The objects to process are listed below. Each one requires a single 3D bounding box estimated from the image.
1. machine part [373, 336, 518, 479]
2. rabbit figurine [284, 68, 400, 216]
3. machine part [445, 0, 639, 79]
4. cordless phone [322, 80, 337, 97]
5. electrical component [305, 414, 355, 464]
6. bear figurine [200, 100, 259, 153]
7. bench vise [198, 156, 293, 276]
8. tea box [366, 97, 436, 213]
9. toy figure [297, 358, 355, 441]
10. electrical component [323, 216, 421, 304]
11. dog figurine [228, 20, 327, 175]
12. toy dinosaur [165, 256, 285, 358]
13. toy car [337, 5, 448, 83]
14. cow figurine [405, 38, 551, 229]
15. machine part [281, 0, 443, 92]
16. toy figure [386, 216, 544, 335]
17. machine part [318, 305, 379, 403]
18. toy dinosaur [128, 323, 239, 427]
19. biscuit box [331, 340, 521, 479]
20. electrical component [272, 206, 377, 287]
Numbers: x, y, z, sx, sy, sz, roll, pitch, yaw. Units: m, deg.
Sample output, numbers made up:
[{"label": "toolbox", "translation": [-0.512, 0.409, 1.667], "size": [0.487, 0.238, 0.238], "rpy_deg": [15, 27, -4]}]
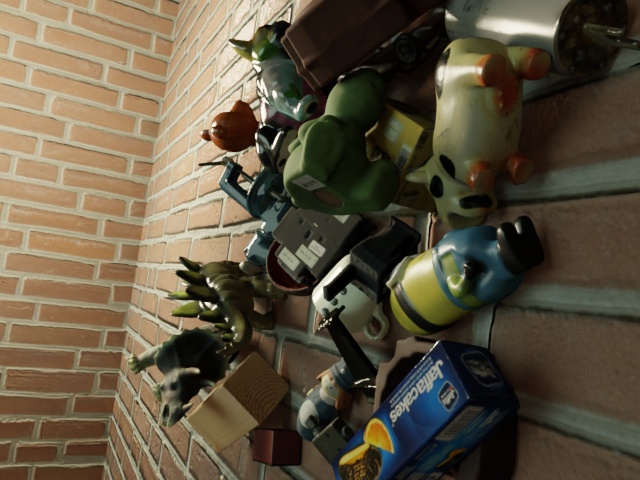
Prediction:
[{"label": "machine part", "translation": [0.120, 0.183, 0.542], "size": [0.179, 0.056, 0.179], "rpy_deg": [-32, 52, 54]}, {"label": "rabbit figurine", "translation": [0.032, -0.117, 0.641], "size": [0.159, 0.121, 0.170], "rpy_deg": [-27, 39, 66]}, {"label": "machine part", "translation": [0.194, -0.206, 0.508], "size": [0.243, 0.079, 0.079], "rpy_deg": [52, 127, 55]}, {"label": "cordless phone", "translation": [0.032, -0.250, 0.864], "size": [0.146, 0.089, 0.184], "rpy_deg": [-45, 54, 48]}, {"label": "electrical component", "translation": [0.021, 0.259, 0.695], "size": [0.094, 0.021, 0.063], "rpy_deg": [46, 130, 14]}, {"label": "bear figurine", "translation": [-0.104, -0.209, 0.963], "size": [0.120, 0.196, 0.132], "rpy_deg": [9, 88, 66]}, {"label": "bench vise", "translation": [-0.105, -0.062, 0.953], "size": [0.241, 0.129, 0.223], "rpy_deg": [38, 111, 25]}, {"label": "tea box", "translation": [0.096, -0.116, 0.678], "size": [0.098, 0.068, 0.170], "rpy_deg": [-67, 28, 23]}, {"label": "toy figure", "translation": [0.016, 0.216, 0.735], "size": [0.058, 0.064, 0.154], "rpy_deg": [-41, -19, -57]}, {"label": "electrical component", "translation": [0.061, 0.034, 0.619], "size": [0.048, 0.119, 0.074], "rpy_deg": [37, 152, 27]}, {"label": "dog figurine", "translation": [-0.071, -0.232, 0.852], "size": [0.219, 0.108, 0.191], "rpy_deg": [51, 124, 26]}, {"label": "toy dinosaur", "translation": [-0.172, 0.108, 0.982], "size": [0.472, 0.198, 0.105], "rpy_deg": [-152, 71, -64]}, {"label": "toy car", "translation": [0.100, -0.239, 0.707], "size": [0.053, 0.089, 0.202], "rpy_deg": [57, 154, -14]}, {"label": "cow figurine", "translation": [0.142, -0.095, 0.522], "size": [0.127, 0.085, 0.194], "rpy_deg": [-126, 25, -53]}, {"label": "machine part", "translation": [0.063, -0.280, 0.645], "size": [0.201, 0.087, 0.201], "rpy_deg": [-23, 19, 40]}, {"label": "toy figure", "translation": [0.136, 0.040, 0.535], "size": [0.180, 0.082, 0.089], "rpy_deg": [-32, 53, 53]}, {"label": "machine part", "translation": [0.047, 0.145, 0.650], "size": [0.138, 0.039, 0.084], "rpy_deg": [58, 157, -7]}, {"label": "toy dinosaur", "translation": [-0.220, 0.218, 1.045], "size": [0.192, 0.405, 0.131], "rpy_deg": [-24, 90, 16]}, {"label": "biscuit box", "translation": [0.086, 0.176, 0.484], "size": [0.202, 0.059, 0.063], "rpy_deg": [-58, 34, 31]}, {"label": "electrical component", "translation": [-0.002, -0.002, 0.768], "size": [0.134, 0.058, 0.115], "rpy_deg": [-51, 55, 8]}]
